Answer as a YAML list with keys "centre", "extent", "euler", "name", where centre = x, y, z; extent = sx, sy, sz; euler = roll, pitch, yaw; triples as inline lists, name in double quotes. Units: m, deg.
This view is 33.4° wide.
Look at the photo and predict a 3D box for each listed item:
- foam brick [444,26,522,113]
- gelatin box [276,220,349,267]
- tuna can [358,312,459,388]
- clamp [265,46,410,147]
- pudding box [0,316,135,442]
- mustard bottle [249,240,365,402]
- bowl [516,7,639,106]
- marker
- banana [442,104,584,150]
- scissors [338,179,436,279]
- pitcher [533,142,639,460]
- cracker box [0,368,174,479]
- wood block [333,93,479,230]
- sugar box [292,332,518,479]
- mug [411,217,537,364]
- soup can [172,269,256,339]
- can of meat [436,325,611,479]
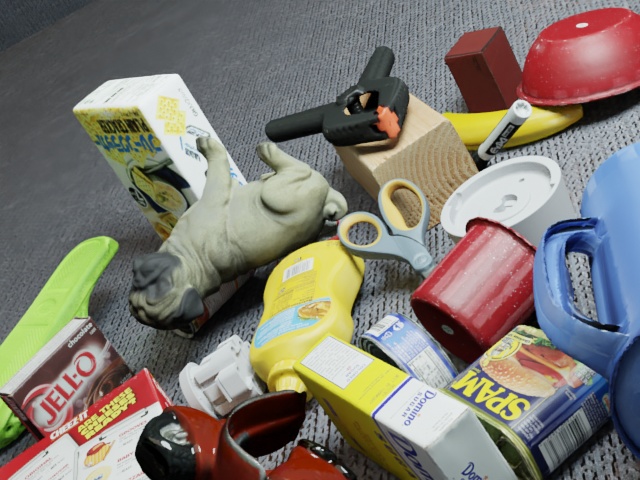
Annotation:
- centre: [0.181, -0.183, 1.158]
  extent: [0.053, 0.078, 0.051]
  euler: [-2, 38, 43]
  name: "foam brick"
- centre: [-0.007, 0.001, 1.099]
  extent: [0.073, 0.030, 0.089]
  euler: [-26, 28, 12]
  name: "gelatin box"
- centre: [0.068, 0.096, 0.789]
  extent: [0.033, 0.086, 0.086]
  euler: [-38, 26, -14]
  name: "tuna can"
- centre: [0.027, -0.130, 1.076]
  extent: [0.164, 0.036, 0.210]
  euler: [-33, 23, 2]
  name: "clamp"
- centre: [-0.245, 0.144, 1.044]
  extent: [0.039, 0.090, 0.113]
  euler: [-2, 38, 47]
  name: "pudding box"
- centre: [-0.014, 0.079, 0.938]
  extent: [0.096, 0.058, 0.191]
  euler: [-24, 27, 22]
  name: "mustard bottle"
- centre: [0.269, -0.190, 1.062]
  extent: [0.162, 0.055, 0.162]
  euler: [-17, 22, 7]
  name: "bowl"
- centre: [0.170, -0.097, 1.023]
  extent: [0.020, 0.020, 0.121]
  euler: [-45, -5, -25]
  name: "marker"
- centre: [0.176, -0.120, 1.100]
  extent: [0.069, 0.037, 0.198]
  euler: [-45, 29, -25]
  name: "banana"
- centre: [0.070, 0.023, 0.928]
  extent: [0.096, 0.016, 0.202]
  euler: [-22, 45, 11]
  name: "scissors"
- centre: [0.225, 0.026, 0.680]
  extent: [0.145, 0.149, 0.242]
  euler: [-27, 23, 18]
  name: "pitcher"
- centre: [-0.172, 0.215, 0.863]
  extent: [0.164, 0.072, 0.214]
  euler: [-34, 25, -6]
  name: "cracker box"
- centre: [0.078, -0.093, 1.101]
  extent: [0.091, 0.090, 0.206]
  euler: [-34, 26, -1]
  name: "wood block"
- centre: [0.057, 0.130, 0.733]
  extent: [0.048, 0.093, 0.176]
  euler: [-41, 27, -13]
  name: "sugar box"
- centre: [0.133, 0.049, 0.812]
  extent: [0.117, 0.093, 0.081]
  euler: [36, 73, 23]
  name: "mug"
- centre: [-0.123, 0.044, 1.109]
  extent: [0.069, 0.068, 0.102]
  euler: [5, 44, 51]
  name: "soup can"
- centre: [0.140, 0.109, 0.721]
  extent: [0.083, 0.057, 0.102]
  euler: [-37, 27, -16]
  name: "can of meat"
